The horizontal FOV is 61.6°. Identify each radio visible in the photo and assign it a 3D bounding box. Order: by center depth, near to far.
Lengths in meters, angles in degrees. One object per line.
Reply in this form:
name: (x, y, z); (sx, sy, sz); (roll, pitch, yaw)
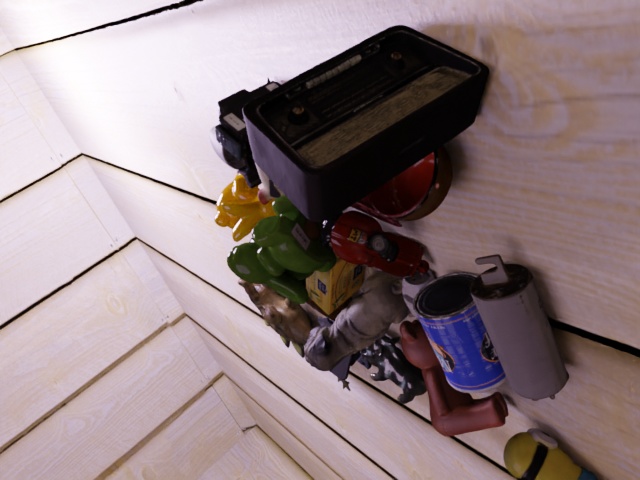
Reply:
radio: (0.045, -0.127, 0.545); (0.131, 0.229, 0.073); (44, 155, 29)

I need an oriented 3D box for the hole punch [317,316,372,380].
hole punch: (0.060, 0.238, 1.222); (0.142, 0.092, 0.115); (30, 117, 45)

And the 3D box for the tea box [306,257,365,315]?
tea box: (0.029, 0.050, 0.978); (0.068, 0.098, 0.169); (40, 155, 25)

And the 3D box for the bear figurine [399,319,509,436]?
bear figurine: (0.215, 0.214, 0.888); (0.120, 0.132, 0.196); (26, -133, -64)

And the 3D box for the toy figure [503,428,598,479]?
toy figure: (0.370, 0.373, 0.829); (0.180, 0.089, 0.082); (47, 148, 17)

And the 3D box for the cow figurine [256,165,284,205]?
cow figurine: (-0.046, -0.104, 0.903); (0.127, 0.085, 0.194); (-14, 102, 40)

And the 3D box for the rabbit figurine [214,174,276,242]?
rabbit figurine: (-0.123, -0.073, 1.047); (0.173, 0.162, 0.121); (1, 114, 39)

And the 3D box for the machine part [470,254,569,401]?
machine part: (0.258, 0.118, 0.690); (0.079, 0.079, 0.243); (10, 132, 57)

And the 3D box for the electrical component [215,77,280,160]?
electrical component: (-0.092, -0.180, 0.826); (0.115, 0.134, 0.058); (42, 151, 26)

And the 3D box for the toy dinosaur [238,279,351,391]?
toy dinosaur: (-0.082, 0.205, 1.395); (0.472, 0.105, 0.198); (43, 164, 40)

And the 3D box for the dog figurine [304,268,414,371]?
dog figurine: (0.065, 0.146, 0.933); (0.121, 0.190, 0.172); (43, 153, 20)

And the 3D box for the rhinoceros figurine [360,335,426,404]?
rhinoceros figurine: (0.137, 0.241, 1.081); (0.190, 0.073, 0.112); (41, 155, 22)

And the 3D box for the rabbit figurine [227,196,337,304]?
rabbit figurine: (-0.065, 0.021, 0.859); (0.170, 0.121, 0.159); (-24, 123, 34)

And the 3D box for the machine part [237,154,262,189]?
machine part: (-0.122, -0.163, 0.975); (0.039, 0.084, 0.138); (53, 166, 54)

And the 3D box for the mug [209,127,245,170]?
mug: (-0.165, -0.180, 1.037); (0.107, 0.081, 0.109); (39, 160, 47)

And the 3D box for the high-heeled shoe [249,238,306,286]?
high-heeled shoe: (-0.096, 0.059, 1.150); (0.145, 0.086, 0.249); (23, 176, -5)

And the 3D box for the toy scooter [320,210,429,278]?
toy scooter: (0.090, 0.013, 0.806); (0.135, 0.075, 0.183); (22, 178, 30)
